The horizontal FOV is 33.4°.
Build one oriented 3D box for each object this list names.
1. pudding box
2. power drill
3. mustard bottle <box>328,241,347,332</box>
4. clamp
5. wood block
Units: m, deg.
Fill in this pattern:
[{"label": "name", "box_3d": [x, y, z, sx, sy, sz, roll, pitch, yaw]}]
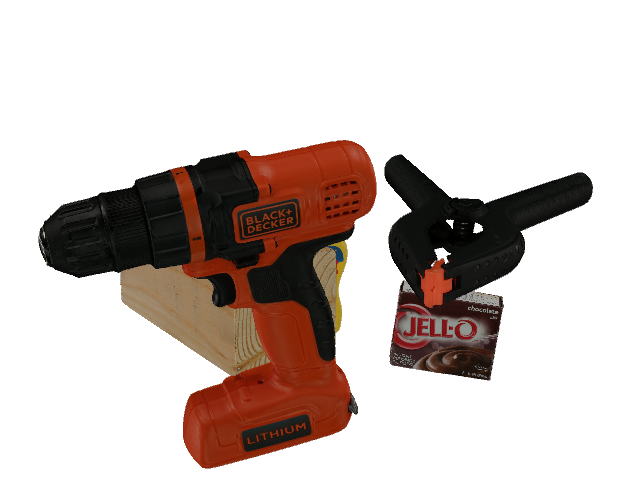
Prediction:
[{"label": "pudding box", "box_3d": [0.136, 0.097, 1.158, 0.113, 0.090, 0.039, 8, 23, 4]}, {"label": "power drill", "box_3d": [-0.054, 0.041, 0.610, 0.184, 0.188, 0.057, -12, 34, -12]}, {"label": "mustard bottle", "box_3d": [-0.014, 0.033, 1.336, 0.096, 0.192, 0.058, -5, 28, -21]}, {"label": "clamp", "box_3d": [0.096, -0.014, 0.780, 0.165, 0.036, 0.209, 10, 28, 23]}, {"label": "wood block", "box_3d": [-0.082, 0.032, 0.873, 0.090, 0.090, 0.206, -11, 20, -33]}]
